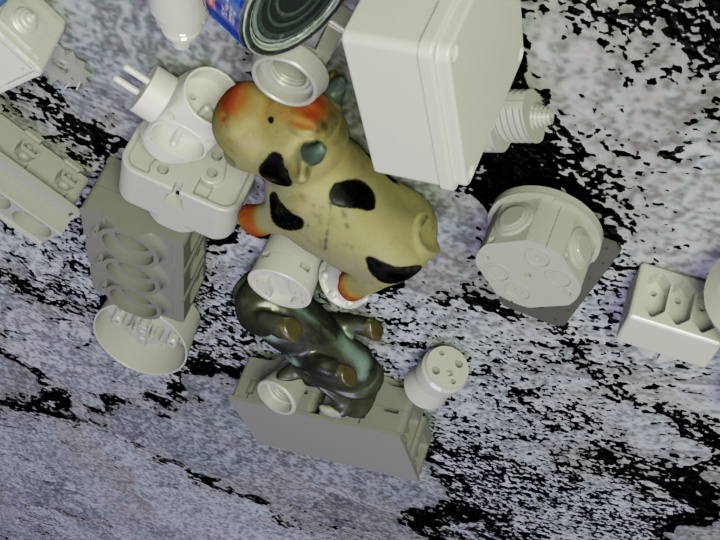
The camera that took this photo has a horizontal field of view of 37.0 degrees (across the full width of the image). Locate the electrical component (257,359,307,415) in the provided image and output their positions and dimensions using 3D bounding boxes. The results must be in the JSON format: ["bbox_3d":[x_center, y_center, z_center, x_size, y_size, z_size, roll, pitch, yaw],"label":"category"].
[{"bbox_3d":[-0.065,0.104,1.052,0.044,0.065,0.044,22,138,21],"label":"electrical component"}]

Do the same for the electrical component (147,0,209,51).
[{"bbox_3d":[-0.110,-0.164,0.658,0.040,0.040,0.078,20,151,2],"label":"electrical component"}]

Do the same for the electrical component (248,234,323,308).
[{"bbox_3d":[-0.058,-0.003,0.887,0.055,0.047,0.055,16,151,10],"label":"electrical component"}]

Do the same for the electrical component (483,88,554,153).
[{"bbox_3d":[0.077,-0.093,0.650,0.081,0.043,0.043,4,146,28],"label":"electrical component"}]

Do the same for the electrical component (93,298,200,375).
[{"bbox_3d":[-0.210,0.054,1.068,0.099,0.064,0.099,16,151,10],"label":"electrical component"}]

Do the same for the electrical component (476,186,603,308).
[{"bbox_3d":[0.122,-0.015,0.736,0.080,0.051,0.080,18,146,12],"label":"electrical component"}]

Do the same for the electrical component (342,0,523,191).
[{"bbox_3d":[0.042,-0.118,0.565,0.056,0.108,0.108,14,150,20],"label":"electrical component"}]

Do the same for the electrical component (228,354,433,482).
[{"bbox_3d":[-0.027,0.149,1.108,0.186,0.060,0.105,10,149,21],"label":"electrical component"}]

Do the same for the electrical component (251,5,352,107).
[{"bbox_3d":[-0.036,-0.132,0.646,0.048,0.055,0.066,30,150,-14],"label":"electrical component"}]

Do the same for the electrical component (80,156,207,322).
[{"bbox_3d":[-0.186,-0.019,0.931,0.089,0.061,0.150,21,151,2],"label":"electrical component"}]

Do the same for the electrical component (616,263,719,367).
[{"bbox_3d":[0.220,0.041,0.774,0.066,0.047,0.076,18,151,7],"label":"electrical component"}]

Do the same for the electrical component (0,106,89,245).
[{"bbox_3d":[-0.293,-0.084,0.892,0.121,0.063,0.079,39,147,-28],"label":"electrical component"}]

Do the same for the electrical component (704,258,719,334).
[{"bbox_3d":[0.264,0.023,0.683,0.080,0.080,0.051,3,152,31],"label":"electrical component"}]

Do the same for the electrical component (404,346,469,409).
[{"bbox_3d":[0.069,0.097,0.973,0.045,0.045,0.055,25,151,-6],"label":"electrical component"}]

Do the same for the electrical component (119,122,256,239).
[{"bbox_3d":[-0.133,-0.067,0.823,0.095,0.053,0.059,24,151,-4],"label":"electrical component"}]

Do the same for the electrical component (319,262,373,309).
[{"bbox_3d":[0.000,0.000,0.858,0.048,0.048,0.062,32,143,-18],"label":"electrical component"}]

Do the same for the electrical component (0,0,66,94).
[{"bbox_3d":[-0.251,-0.164,0.737,0.096,0.061,0.061,-14,137,34],"label":"electrical component"}]

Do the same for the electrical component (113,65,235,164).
[{"bbox_3d":[-0.134,-0.116,0.750,0.079,0.044,0.077,32,150,-22],"label":"electrical component"}]
